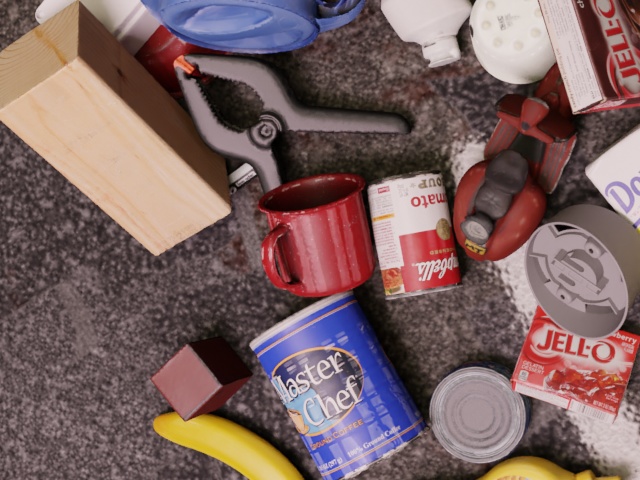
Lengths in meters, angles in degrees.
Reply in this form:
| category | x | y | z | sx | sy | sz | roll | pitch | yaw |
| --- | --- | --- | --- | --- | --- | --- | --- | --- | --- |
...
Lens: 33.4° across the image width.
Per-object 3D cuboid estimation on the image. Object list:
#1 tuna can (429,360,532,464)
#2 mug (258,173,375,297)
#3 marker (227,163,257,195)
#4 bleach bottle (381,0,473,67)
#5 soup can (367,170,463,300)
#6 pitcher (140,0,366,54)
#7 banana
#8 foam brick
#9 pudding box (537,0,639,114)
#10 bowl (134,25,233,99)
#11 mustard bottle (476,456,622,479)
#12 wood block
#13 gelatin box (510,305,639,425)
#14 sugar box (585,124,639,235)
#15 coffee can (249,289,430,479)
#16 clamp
| category | x | y | z | sx | sy | sz | roll | pitch | yaw |
| --- | --- | --- | --- | --- | --- | --- | --- | --- | --- |
| tuna can | 0.138 | 0.148 | 0.921 | 0.086 | 0.033 | 0.086 | 0 | 91 | 18 |
| mug | -0.006 | 0.001 | 0.901 | 0.093 | 0.117 | 0.081 | 3 | 116 | 38 |
| marker | -0.095 | -0.045 | 0.999 | 0.121 | 0.020 | 0.020 | -33 | 81 | 16 |
| bleach bottle | 0.085 | -0.276 | 0.913 | 0.103 | 0.068 | 0.251 | -14 | 89 | 24 |
| soup can | 0.081 | -0.004 | 0.918 | 0.069 | 0.068 | 0.102 | -11 | 88 | 18 |
| pitcher | -0.049 | -0.286 | 0.890 | 0.145 | 0.149 | 0.243 | -4 | 79 | 49 |
| banana | -0.069 | 0.211 | 0.988 | 0.198 | 0.037 | 0.070 | 39 | 102 | 13 |
| foam brick | -0.107 | 0.125 | 0.977 | 0.053 | 0.078 | 0.051 | -44 | 78 | 12 |
| pudding box | 0.221 | -0.158 | 0.832 | 0.039 | 0.089 | 0.113 | -26 | 78 | 51 |
| bowl | -0.155 | -0.214 | 0.996 | 0.162 | 0.055 | 0.162 | 1 | 92 | 17 |
| mustard bottle | 0.164 | 0.236 | 0.902 | 0.192 | 0.058 | 0.096 | -22 | 87 | 17 |
| wood block | -0.174 | -0.092 | 0.922 | 0.090 | 0.206 | 0.091 | -29 | 42 | 16 |
| gelatin box | 0.211 | 0.102 | 0.883 | 0.089 | 0.030 | 0.073 | 18 | 67 | 16 |
| sugar box | 0.300 | -0.017 | 0.839 | 0.093 | 0.048 | 0.176 | -41 | 88 | 31 |
| coffee can | 0.017 | 0.126 | 0.924 | 0.103 | 0.102 | 0.140 | -31 | 82 | 16 |
| clamp | -0.047 | -0.088 | 0.952 | 0.210 | 0.036 | 0.165 | 31 | 102 | -3 |
